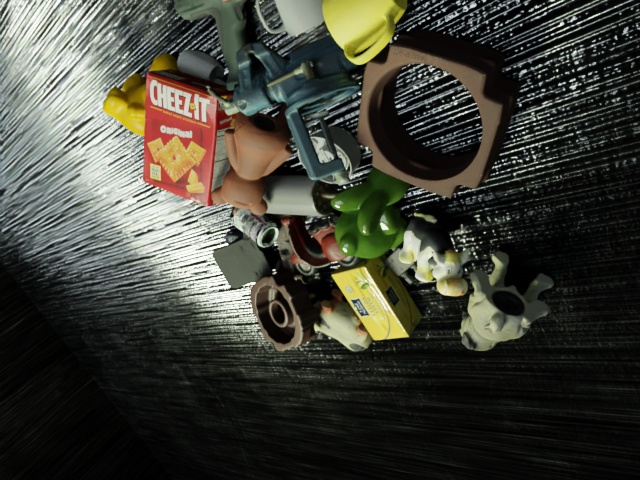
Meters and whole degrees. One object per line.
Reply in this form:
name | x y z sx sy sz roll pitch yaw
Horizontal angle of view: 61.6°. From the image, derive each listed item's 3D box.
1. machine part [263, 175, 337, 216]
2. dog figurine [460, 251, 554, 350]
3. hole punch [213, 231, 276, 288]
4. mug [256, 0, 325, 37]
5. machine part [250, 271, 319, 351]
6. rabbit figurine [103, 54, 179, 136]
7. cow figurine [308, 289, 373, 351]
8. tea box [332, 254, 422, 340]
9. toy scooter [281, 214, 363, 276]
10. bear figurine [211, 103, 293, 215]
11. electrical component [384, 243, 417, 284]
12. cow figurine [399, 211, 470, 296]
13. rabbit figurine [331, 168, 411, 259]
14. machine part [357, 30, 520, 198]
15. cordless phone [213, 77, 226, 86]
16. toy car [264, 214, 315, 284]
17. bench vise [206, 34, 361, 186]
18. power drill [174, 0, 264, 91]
machine part | -0.055 -0.086 1.025 0.243 0.079 0.079 6 126 38
dog figurine | 0.273 0.139 0.866 0.121 0.172 0.190 38 134 26
hole punch | -0.167 0.035 1.232 0.116 0.092 0.142 -18 110 16
mug | -0.043 -0.353 0.765 0.110 0.081 0.107 -25 115 5
machine part | -0.079 0.152 1.159 0.180 0.056 0.179 21 121 42
rabbit figurine | -0.325 -0.284 1.069 0.162 0.122 0.173 46 122 -4
cow figurine | 0.028 0.175 1.174 0.195 0.085 0.127 27 131 20
tea box | 0.112 0.109 1.052 0.098 0.068 0.169 -21 109 47
toy scooter | -0.002 -0.003 1.035 0.184 0.075 0.135 -18 116 37
bear figurine | -0.118 -0.146 0.958 0.120 0.132 0.195 13 139 -13
electrical component | 0.149 0.037 0.995 0.094 0.021 0.063 44 141 2
cow figurine | 0.189 0.019 0.858 0.167 0.068 0.098 -127 39 -61
rabbit figurine | 0.084 -0.062 0.888 0.121 0.159 0.170 39 126 23
machine part | 0.161 -0.177 0.757 0.202 0.087 0.200 27 137 23
cordless phone | -0.166 -0.205 1.020 0.147 0.089 0.184 38 135 10
toy car | -0.066 0.017 1.143 0.089 0.053 0.201 14 130 28
bench vise | -0.028 -0.188 0.804 0.129 0.224 0.240 -106 -6 -86
power drill | -0.126 -0.351 0.862 0.232 0.086 0.207 2 128 36
